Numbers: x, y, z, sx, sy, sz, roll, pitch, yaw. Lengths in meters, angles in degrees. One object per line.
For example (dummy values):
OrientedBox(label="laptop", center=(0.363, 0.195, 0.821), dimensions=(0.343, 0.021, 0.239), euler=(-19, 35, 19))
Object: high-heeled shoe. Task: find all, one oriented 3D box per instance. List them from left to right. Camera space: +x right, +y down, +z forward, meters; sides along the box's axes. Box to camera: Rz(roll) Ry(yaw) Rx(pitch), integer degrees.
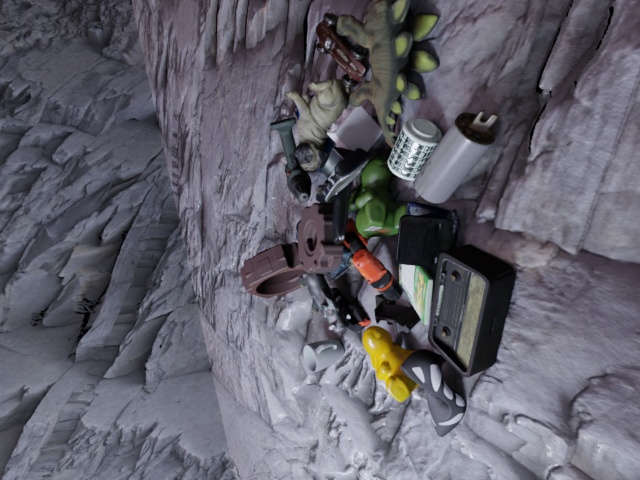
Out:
OrientedBox(label="high-heeled shoe", center=(0.227, 0.335, 1.133), dimensions=(0.086, 0.145, 0.248), euler=(31, 127, 56))

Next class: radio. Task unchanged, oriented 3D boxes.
OrientedBox(label="radio", center=(0.279, 0.130, 1.019), dimensions=(0.131, 0.073, 0.229), euler=(41, 136, 49))

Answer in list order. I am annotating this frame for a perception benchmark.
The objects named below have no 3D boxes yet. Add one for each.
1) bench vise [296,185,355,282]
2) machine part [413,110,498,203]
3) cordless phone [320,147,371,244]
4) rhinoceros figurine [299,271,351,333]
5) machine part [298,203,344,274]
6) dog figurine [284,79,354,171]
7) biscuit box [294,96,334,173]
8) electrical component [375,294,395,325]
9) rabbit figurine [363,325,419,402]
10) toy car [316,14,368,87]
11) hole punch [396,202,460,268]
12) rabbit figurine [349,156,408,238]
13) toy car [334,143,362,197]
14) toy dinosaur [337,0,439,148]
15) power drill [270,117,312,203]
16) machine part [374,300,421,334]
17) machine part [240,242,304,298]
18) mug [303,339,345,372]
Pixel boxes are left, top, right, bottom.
OrientedBox(label="bench vise", center=(0.019, -0.024, 1.401), dimensions=(0.224, 0.129, 0.240), euler=(40, 140, 46))
OrientedBox(label="machine part", center=(0.238, -0.144, 0.969), dimensions=(0.079, 0.079, 0.243), euler=(64, 150, 23))
OrientedBox(label="cordless phone", center=(0.050, -0.092, 1.151), dimensions=(0.146, 0.089, 0.184), euler=(131, 144, -67))
OrientedBox(label="rhinoceros figurine", center=(0.017, 0.158, 1.441), dimensions=(0.190, 0.073, 0.112), euler=(62, 158, 6))
OrientedBox(label="machine part", center=(-0.003, -0.004, 1.271), dimensions=(0.179, 0.056, 0.179), euler=(-178, 90, -67))
OrientedBox(label="dog figurine", center=(0.013, -0.271, 1.281), dimensions=(0.172, 0.121, 0.190), euler=(-13, 91, 37))
OrientedBox(label="biscuit box", center=(-0.001, -0.274, 1.383), dimensions=(0.202, 0.059, 0.063), euler=(68, 152, 16))
OrientedBox(label="electrical component", center=(0.159, 0.158, 1.316), dimensions=(0.063, 0.021, 0.093), euler=(19, 119, 59))
OrientedBox(label="rabbit figurine", center=(0.166, 0.266, 1.244), dimensions=(0.173, 0.122, 0.162), euler=(48, 177, 3))
OrientedBox(label="toy car", center=(0.045, -0.436, 1.235), dimensions=(0.202, 0.053, 0.089), euler=(61, 146, 30))
OrientedBox(label="hole punch", center=(0.215, -0.010, 1.070), dimensions=(0.092, 0.116, 0.142), euler=(-60, -24, -65))
OrientedBox(label="rabbit figurine", center=(0.133, -0.096, 1.190), dimensions=(0.159, 0.121, 0.170), euler=(142, 130, -68))
OrientedBox(label="toy car", center=(0.077, -0.171, 1.290), dimensions=(0.074, 0.056, 0.201), euler=(28, 128, 48))
OrientedBox(label="toy dinosaur", center=(0.134, -0.395, 1.035), dimensions=(0.199, 0.105, 0.470), euler=(23, 131, 49))
OrientedBox(label="power drill", center=(-0.070, -0.220, 1.440), dimensions=(0.232, 0.086, 0.207), euler=(-107, -3, -70))
OrientedBox(label="machine part", center=(0.176, 0.174, 1.229), dimensions=(0.139, 0.084, 0.039), euler=(6, 133, 58))
OrientedBox(label="machine part", center=(-0.116, 0.089, 1.579), dimensions=(0.201, 0.201, 0.087), euler=(-26, 65, 17))
OrientedBox(label="mug", center=(0.018, 0.323, 1.566), dimensions=(0.081, 0.107, 0.109), euler=(57, 143, 32))
